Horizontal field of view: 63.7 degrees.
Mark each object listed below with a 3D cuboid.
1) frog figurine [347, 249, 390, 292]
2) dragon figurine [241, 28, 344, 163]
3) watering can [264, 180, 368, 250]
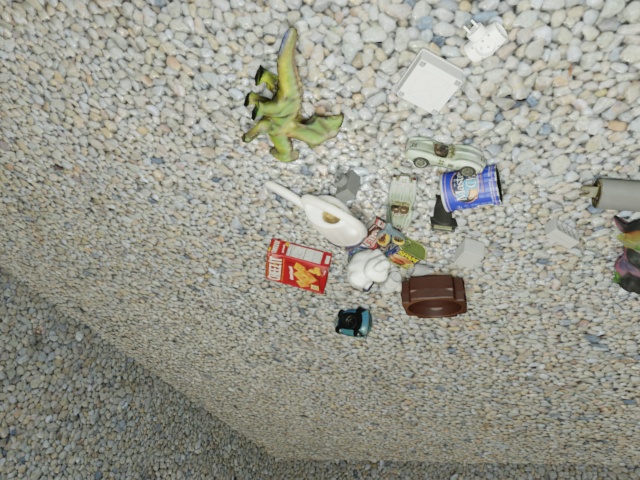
[{"bbox_3d":[0.145,0.086,1.562,0.123,0.138,0.158,48,172,8],"label":"frog figurine"},{"bbox_3d":[-0.054,-0.324,1.283,0.242,0.125,0.402,13,145,-24],"label":"dragon figurine"},{"bbox_3d":[0.005,-0.076,1.505,0.351,0.105,0.220,26,168,33],"label":"watering can"}]
